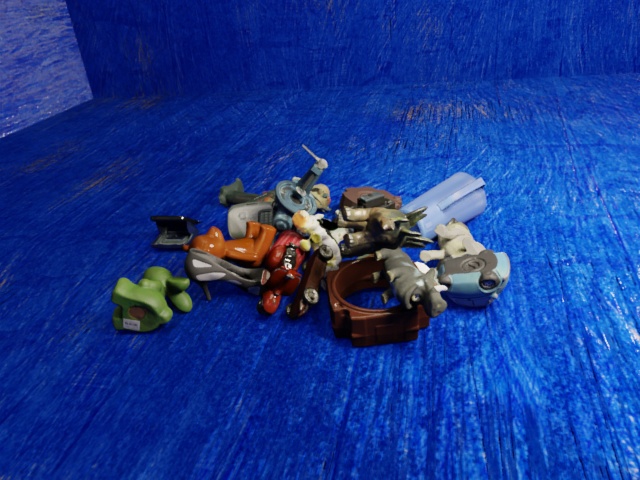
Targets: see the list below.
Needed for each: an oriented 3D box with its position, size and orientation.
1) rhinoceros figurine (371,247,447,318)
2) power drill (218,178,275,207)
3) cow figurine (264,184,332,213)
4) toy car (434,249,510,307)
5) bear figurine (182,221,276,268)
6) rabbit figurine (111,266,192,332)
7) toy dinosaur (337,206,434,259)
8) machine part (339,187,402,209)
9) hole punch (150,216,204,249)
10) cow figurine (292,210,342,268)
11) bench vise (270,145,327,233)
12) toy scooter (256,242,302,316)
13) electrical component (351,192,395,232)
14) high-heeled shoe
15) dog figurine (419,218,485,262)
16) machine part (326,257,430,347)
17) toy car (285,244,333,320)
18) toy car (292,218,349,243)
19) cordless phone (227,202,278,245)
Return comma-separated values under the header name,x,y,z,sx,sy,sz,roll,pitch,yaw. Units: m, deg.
name,x,y,z,sx,sy,sz,roll,pitch,yaw
rhinoceros figurine,0.170,0.082,1.024,0.112,0.073,0.190,-3,28,-19
power drill,-0.199,-0.133,1.691,0.208,0.085,0.232,22,41,30
cow figurine,-0.052,-0.112,1.596,0.195,0.085,0.127,-30,45,-27
toy car,0.319,0.091,1.122,0.162,0.102,0.109,-12,27,20
bear figurine,-0.226,0.004,1.319,0.196,0.132,0.120,15,0,-31
rabbit figurine,-0.369,0.112,1.202,0.159,0.121,0.170,3,31,2
toy dinosaur,0.138,-0.013,1.178,0.199,0.105,0.471,-1,-2,-1
machine part,0.145,-0.102,1.534,0.179,0.056,0.179,7,25,-3
hole punch,-0.411,-0.021,1.521,0.142,0.092,0.115,-3,-2,12
cow figurine,-0.002,-0.005,1.308,0.068,0.167,0.098,-19,13,33
bench vise,-0.046,-0.130,1.391,0.129,0.240,0.224,38,37,-2
toy scooter,-0.081,0.070,1.174,0.075,0.135,0.184,25,50,-15
electrical component,0.138,-0.057,1.406,0.115,0.134,0.058,-22,31,-23
high-heeled shoe,-0.182,0.059,1.238,0.249,0.145,0.086,-14,30,-12
dog figurine,0.346,0.023,1.270,0.172,0.121,0.190,47,31,17
machine part,0.117,0.119,1.113,0.201,0.087,0.202,-7,31,-1
toy car,-0.019,0.095,1.180,0.053,0.089,0.202,35,40,-15
toy car,-0.012,-0.033,1.477,0.202,0.056,0.073,15,40,38
cordless phone,-0.182,-0.019,1.468,0.147,0.088,0.184,-5,41,1
